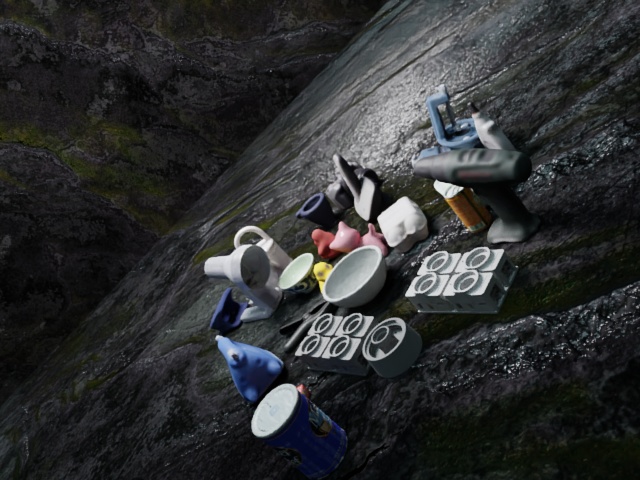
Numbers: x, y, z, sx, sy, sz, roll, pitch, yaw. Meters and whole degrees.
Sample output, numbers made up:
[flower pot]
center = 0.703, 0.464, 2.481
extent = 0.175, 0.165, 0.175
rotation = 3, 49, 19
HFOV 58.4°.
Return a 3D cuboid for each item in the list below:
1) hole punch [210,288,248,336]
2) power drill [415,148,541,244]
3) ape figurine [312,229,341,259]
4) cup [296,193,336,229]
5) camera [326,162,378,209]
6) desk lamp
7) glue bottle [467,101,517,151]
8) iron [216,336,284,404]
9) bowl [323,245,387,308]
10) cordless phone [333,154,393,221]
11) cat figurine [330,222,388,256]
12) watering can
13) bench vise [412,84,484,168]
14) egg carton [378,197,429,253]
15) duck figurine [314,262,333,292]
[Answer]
[hole punch]
center = -0.280, 0.210, 1.674
extent = 0.101, 0.091, 0.108
rotation = -29, 26, 30
[power drill]
center = 0.310, -0.089, 1.081
extent = 0.228, 0.209, 0.076
rotation = -7, 41, 54
[ape figurine]
center = 0.014, 0.006, 1.552
extent = 0.076, 0.092, 0.078
rotation = -7, 42, 55
[cup]
center = -0.007, -0.073, 1.722
extent = 0.117, 0.095, 0.092
rotation = -29, 27, 30
[camera]
center = 0.099, -0.175, 1.721
extent = 0.143, 0.101, 0.136
rotation = -50, 24, -16
[desk lamp]
center = -0.200, 0.115, 1.551
extent = 0.202, 0.214, 0.118
rotation = -19, 32, 44
[glue bottle]
center = 0.379, -0.241, 1.281
extent = 0.037, 0.173, 0.078
rotation = -44, 23, -2
[iron]
center = -0.190, 0.277, 1.343
extent = 0.119, 0.142, 0.257
rotation = -48, 23, -13
[bowl]
center = 0.091, 0.095, 1.290
extent = 0.167, 0.075, 0.167
rotation = -35, 24, 18
[cordless phone]
center = 0.101, -0.148, 1.560
extent = 0.094, 0.185, 0.147
rotation = -43, 23, 0
[cat figurine]
center = 0.092, 0.000, 1.400
extent = 0.127, 0.118, 0.067
rotation = -26, 28, 35
[watering can]
center = -0.160, 0.041, 1.641
extent = 0.101, 0.194, 0.172
rotation = -50, 24, -17
[bench vise]
center = 0.299, -0.246, 1.362
extent = 0.207, 0.220, 0.121
rotation = -38, 23, 11
[egg carton]
center = 0.198, -0.038, 1.357
extent = 0.107, 0.069, 0.150
rotation = -39, 23, 10
[duck figurine]
center = 0.019, 0.090, 1.404
extent = 0.077, 0.086, 0.104
rotation = -49, 23, -13
